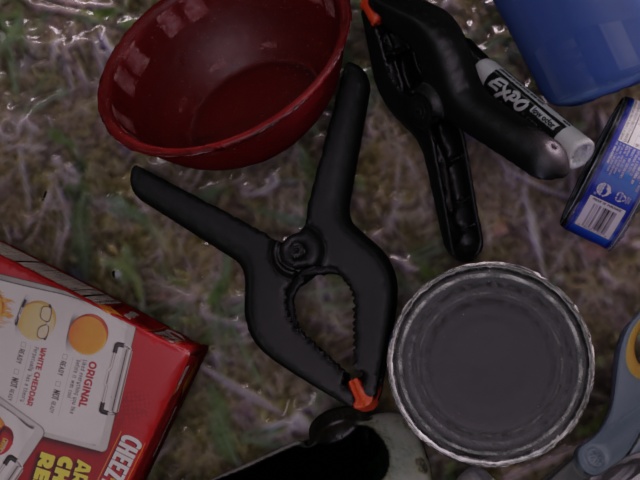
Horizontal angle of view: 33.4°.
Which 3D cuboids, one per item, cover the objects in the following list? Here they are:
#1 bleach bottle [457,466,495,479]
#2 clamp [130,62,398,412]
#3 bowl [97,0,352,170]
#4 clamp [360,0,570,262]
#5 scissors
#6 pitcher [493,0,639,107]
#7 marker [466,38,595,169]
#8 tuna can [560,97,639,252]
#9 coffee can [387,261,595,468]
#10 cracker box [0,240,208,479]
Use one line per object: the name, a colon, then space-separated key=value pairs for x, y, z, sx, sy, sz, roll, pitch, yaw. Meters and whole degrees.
bleach bottle: x=0.036 y=0.256 z=0.636 sx=0.251 sy=0.068 sz=0.102 roll=-44 pitch=82 yaw=6
clamp: x=-0.004 y=0.001 z=0.649 sx=0.164 sy=0.036 sz=0.210 roll=-32 pitch=73 yaw=4
bowl: x=-0.049 y=-0.095 z=0.639 sx=0.162 sy=0.055 sz=0.162 roll=-14 pitch=49 yaw=16
clamp: x=0.072 y=-0.072 z=0.639 sx=0.039 sy=0.120 sz=0.171 roll=-14 pitch=61 yaw=-33
scissors: x=0.151 y=0.101 z=0.597 sx=0.201 sy=0.016 sz=0.096 roll=-20 pitch=78 yaw=-2
pitcher: x=0.123 y=-0.201 z=0.604 sx=0.145 sy=0.149 sz=0.243 roll=-25 pitch=97 yaw=3
marker: x=0.113 y=-0.083 z=0.619 sx=0.020 sy=0.020 sz=0.121 roll=-42 pitch=52 yaw=4
tuna can: x=0.172 y=-0.039 z=0.617 sx=0.034 sy=0.086 sz=0.086 roll=26 pitch=91 yaw=8
coffee can: x=0.092 y=0.064 z=0.595 sx=0.103 sy=0.140 sz=0.103 roll=0 pitch=88 yaw=7
cracker box: x=-0.201 y=0.093 z=0.666 sx=0.214 sy=0.072 sz=0.164 roll=26 pitch=92 yaw=6
